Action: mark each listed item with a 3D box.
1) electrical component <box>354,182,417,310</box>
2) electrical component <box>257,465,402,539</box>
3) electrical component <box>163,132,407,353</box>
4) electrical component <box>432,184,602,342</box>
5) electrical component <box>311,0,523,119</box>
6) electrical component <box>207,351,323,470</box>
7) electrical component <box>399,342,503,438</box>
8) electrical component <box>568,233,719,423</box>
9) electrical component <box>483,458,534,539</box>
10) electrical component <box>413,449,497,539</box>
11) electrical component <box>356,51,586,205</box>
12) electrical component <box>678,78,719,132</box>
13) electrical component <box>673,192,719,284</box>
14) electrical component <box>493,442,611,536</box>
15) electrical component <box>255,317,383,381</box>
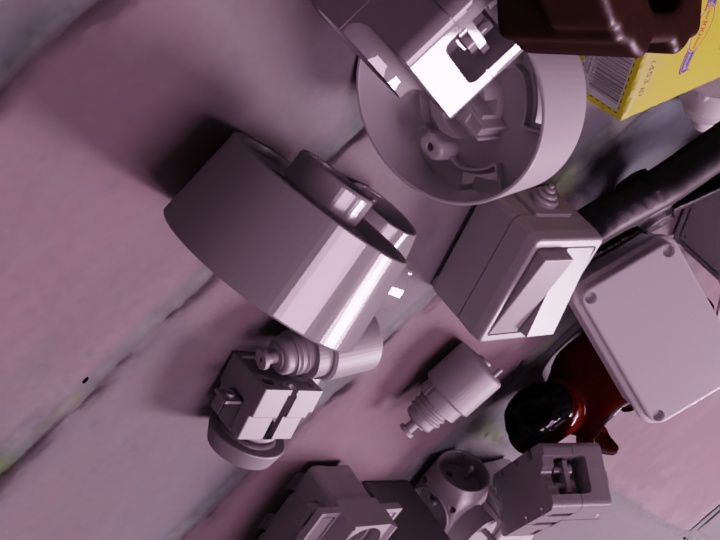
[{"bbox_3d":[0.000,0.000,0.587,0.077,0.043,0.079,-50,144,15],"label":"electrical component"},{"bbox_3d":[-0.037,0.198,0.752,0.079,0.063,0.121,9,123,-46],"label":"electrical component"},{"bbox_3d":[-0.028,-0.019,0.492,0.060,0.108,0.108,-52,143,7],"label":"electrical component"},{"bbox_3d":[0.100,-0.007,0.651,0.062,0.061,0.096,-2,131,-39],"label":"electrical component"},{"bbox_3d":[0.018,-0.110,0.444,0.056,0.089,0.050,-43,144,6],"label":"electrical component"},{"bbox_3d":[-0.059,0.081,0.623,0.066,0.048,0.055,8,116,-46],"label":"electrical component"},{"bbox_3d":[0.060,0.085,0.733,0.078,0.040,0.040,-42,144,5],"label":"electrical component"},{"bbox_3d":[0.197,0.038,0.731,0.078,0.057,0.113,-31,100,2],"label":"electrical component"},{"bbox_3d":[0.110,0.201,0.885,0.061,0.061,0.096,-3,131,-39],"label":"electrical component"},{"bbox_3d":[0.079,0.193,0.834,0.044,0.079,0.077,-16,139,-42],"label":"electrical component"},{"bbox_3d":[0.053,-0.081,0.504,0.064,0.099,0.099,-12,137,-42],"label":"electrical component"},{"bbox_3d":[0.216,-0.109,0.658,0.048,0.048,0.062,-32,151,-10],"label":"electrical component"},{"bbox_3d":[0.274,-0.036,0.771,0.061,0.061,0.096,-20,140,-24],"label":"electrical component"},{"bbox_3d":[0.146,0.165,0.804,0.056,0.050,0.089,2,153,-18],"label":"electrical component"},{"bbox_3d":[-0.023,0.044,0.617,0.078,0.040,0.040,-10,135,-34],"label":"electrical component"}]
